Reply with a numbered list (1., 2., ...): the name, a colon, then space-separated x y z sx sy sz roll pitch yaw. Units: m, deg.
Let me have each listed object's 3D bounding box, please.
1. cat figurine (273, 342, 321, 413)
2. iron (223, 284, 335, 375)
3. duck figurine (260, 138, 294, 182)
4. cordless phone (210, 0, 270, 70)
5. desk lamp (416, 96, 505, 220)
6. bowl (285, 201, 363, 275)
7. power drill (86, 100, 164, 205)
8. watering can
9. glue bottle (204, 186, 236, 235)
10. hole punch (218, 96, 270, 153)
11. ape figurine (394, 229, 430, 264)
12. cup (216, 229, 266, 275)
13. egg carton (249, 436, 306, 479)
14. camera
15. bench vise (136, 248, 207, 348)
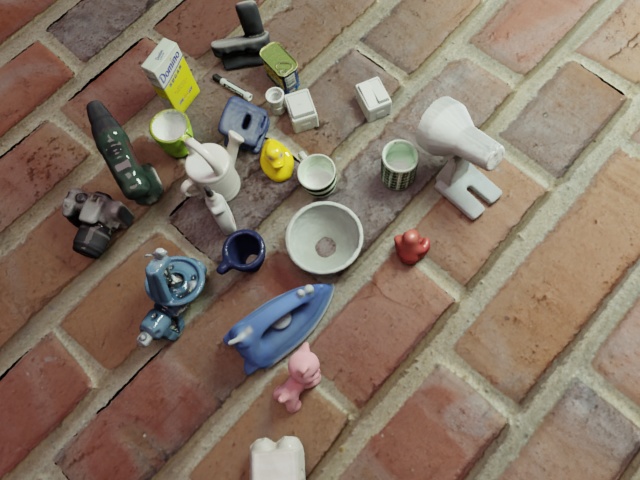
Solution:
1. cat figurine: -0.043 0.270 1.124 0.067 0.118 0.128 33 76 15
2. iron: -0.077 0.152 1.158 0.258 0.141 0.118 -38 71 -9
3. duck figurine: -0.104 -0.195 1.317 0.077 0.086 0.104 -19 69 -2
4. cordless phone: -0.201 -0.509 1.387 0.147 0.185 0.094 -14 69 0
5. desk lamp: 0.302 -0.177 1.211 0.118 0.214 0.203 -42 72 -11
6. bowl: 0.011 0.004 1.241 0.167 0.075 0.167 -1 70 4
7. power drill: -0.427 -0.172 1.268 0.075 0.208 0.229 -29 70 -6
8. watering can: -0.240 -0.169 1.260 0.100 0.194 0.173 19 72 11
9. glue bottle: -0.222 -0.074 1.235 0.037 0.173 0.078 -25 70 -4
10. hole punch: -0.176 -0.273 1.349 0.101 0.091 0.109 13 71 9
11. ape figurine: 0.194 0.007 1.217 0.077 0.092 0.076 26 74 13
12. cup: -0.165 0.043 1.229 0.118 0.095 0.091 -41 72 -10
13. egg carton: -0.080 0.452 1.085 0.107 0.069 0.150 -6 69 2
14. camera: -0.516 -0.037 1.283 0.143 0.101 0.137 15 72 10
15. bench vise: -0.303 0.112 1.148 0.121 0.220 0.207 4 70 6
